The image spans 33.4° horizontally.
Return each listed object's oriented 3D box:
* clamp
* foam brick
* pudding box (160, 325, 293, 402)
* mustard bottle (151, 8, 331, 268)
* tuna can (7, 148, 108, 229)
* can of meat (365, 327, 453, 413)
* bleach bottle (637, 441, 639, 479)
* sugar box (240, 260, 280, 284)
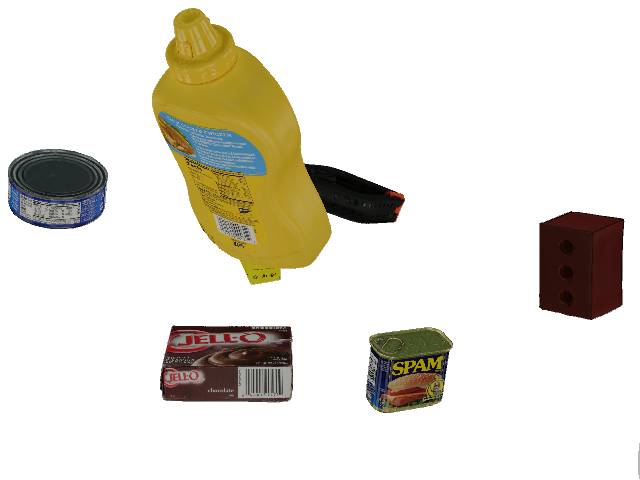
[{"bbox_3d":[-0.006,-0.049,1.037,0.209,0.036,0.165,15,20,-23],"label":"clamp"},{"bbox_3d":[0.218,0.020,0.892,0.053,0.078,0.051,11,22,43],"label":"foam brick"},{"bbox_3d":[-0.080,0.107,0.941,0.113,0.039,0.090,2,18,-3],"label":"pudding box"},{"bbox_3d":[-0.056,-0.064,0.672,0.096,0.058,0.191,20,-32,29],"label":"mustard bottle"},{"bbox_3d":[-0.232,-0.046,0.942,0.086,0.034,0.086,8,32,-5],"label":"tuna can"},{"bbox_3d":[0.108,0.162,1.327,0.102,0.084,0.057,-5,27,-21],"label":"can of meat"},{"bbox_3d":[0.283,0.094,0.708,0.103,0.068,0.250,12,23,24],"label":"bleach bottle"},{"bbox_3d":[-0.080,-0.044,1.327,0.048,0.176,0.093,-9,25,-13],"label":"sugar box"}]
